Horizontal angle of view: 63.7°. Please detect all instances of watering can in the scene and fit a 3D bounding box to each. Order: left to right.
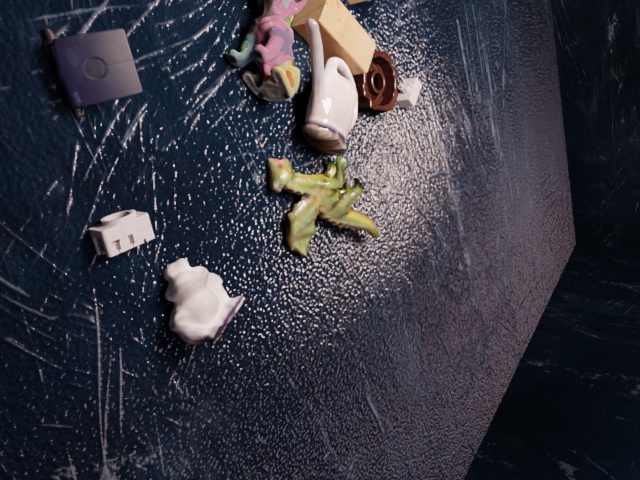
[{"bbox_3d":[0.014,-0.335,1.212,0.344,0.104,0.226,36,66,-63],"label":"watering can"}]

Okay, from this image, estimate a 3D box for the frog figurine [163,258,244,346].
[{"bbox_3d":[-0.246,0.119,0.998,0.159,0.121,0.139,38,70,-5],"label":"frog figurine"}]

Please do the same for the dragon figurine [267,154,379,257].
[{"bbox_3d":[0.004,-0.064,1.278,0.245,0.123,0.403,-46,126,-15],"label":"dragon figurine"}]
